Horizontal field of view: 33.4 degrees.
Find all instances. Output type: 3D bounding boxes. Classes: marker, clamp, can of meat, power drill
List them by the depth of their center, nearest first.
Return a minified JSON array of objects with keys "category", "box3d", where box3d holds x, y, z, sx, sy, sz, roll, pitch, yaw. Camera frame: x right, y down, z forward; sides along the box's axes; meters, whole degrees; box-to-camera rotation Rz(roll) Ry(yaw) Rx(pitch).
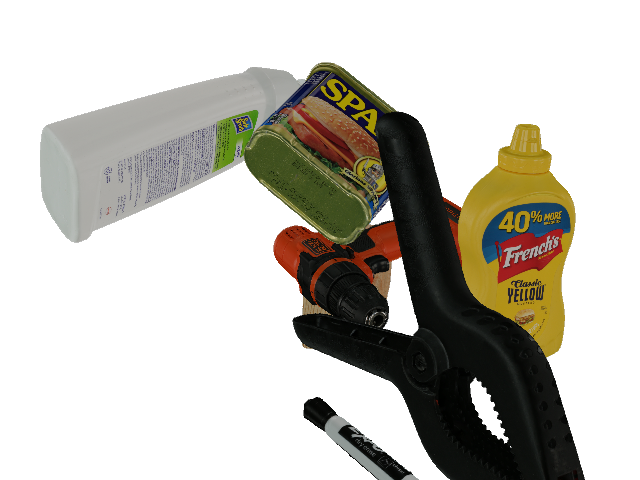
[{"category":"clamp","box3d":[0.063,0.047,0.534,0.036,0.165,0.210,-11,42,-34]},{"category":"can of meat","box3d":[0.010,-0.059,0.722,0.083,0.102,0.058,-49,-3,-38]},{"category":"marker","box3d":[0.029,0.148,0.756,0.020,0.020,0.121,0,26,-45]},{"category":"power drill","box3d":[0.069,0.019,1.024,0.187,0.057,0.185,-14,30,-23]}]

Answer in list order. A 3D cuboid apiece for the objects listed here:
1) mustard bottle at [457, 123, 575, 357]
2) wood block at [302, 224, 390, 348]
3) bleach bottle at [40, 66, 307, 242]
[{"category":"mustard bottle","box3d":[0.156,0.002,0.853,0.096,0.192,0.058,-4,19,-18]},{"category":"wood block","box3d":[0.038,0.055,1.350,0.091,0.090,0.206,4,22,7]},{"category":"bleach bottle","box3d":[-0.109,-0.085,0.905,0.250,0.068,0.103,-22,-32,-29]}]
